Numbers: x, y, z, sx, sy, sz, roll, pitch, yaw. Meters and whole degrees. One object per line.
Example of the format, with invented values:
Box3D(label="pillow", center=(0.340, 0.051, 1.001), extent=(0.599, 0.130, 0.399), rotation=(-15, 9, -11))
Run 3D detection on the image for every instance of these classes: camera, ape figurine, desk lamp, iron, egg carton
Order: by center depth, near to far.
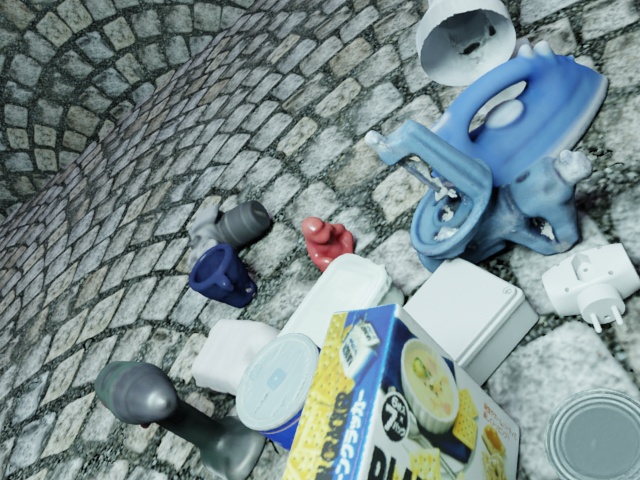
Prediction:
Box3D(label="iron", center=(0.232, -0.157, 0.704), extent=(0.258, 0.142, 0.118), rotation=(-44, 32, 2))
Box3D(label="desk lamp", center=(0.213, -0.274, 0.789), extent=(0.117, 0.214, 0.203), rotation=(-25, 37, 29))
Box3D(label="egg carton", center=(-0.110, 0.165, 0.793), extent=(0.149, 0.070, 0.107), rotation=(-5, 49, 46))
Box3D(label="ape figurine", center=(0.008, 0.003, 0.823), extent=(0.075, 0.092, 0.078), rotation=(11, 61, 53))
Box3D(label="camera", center=(-0.165, -0.012, 1.027), extent=(0.136, 0.101, 0.143), rotation=(-28, 36, 25))

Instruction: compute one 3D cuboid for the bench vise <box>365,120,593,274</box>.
Box3D(label="bench vise", center=(0.161, -0.066, 0.606), extent=(0.207, 0.220, 0.121), rotation=(-33, 34, 19))

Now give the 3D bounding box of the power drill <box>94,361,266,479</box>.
Box3D(label="power drill", center=(-0.167, 0.208, 0.678), extent=(0.228, 0.209, 0.076), rotation=(-1, 53, 48))

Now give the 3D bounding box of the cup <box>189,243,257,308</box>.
Box3D(label="cup", center=(-0.142, 0.070, 0.914), extent=(0.092, 0.095, 0.117), rotation=(-48, 32, -5))
